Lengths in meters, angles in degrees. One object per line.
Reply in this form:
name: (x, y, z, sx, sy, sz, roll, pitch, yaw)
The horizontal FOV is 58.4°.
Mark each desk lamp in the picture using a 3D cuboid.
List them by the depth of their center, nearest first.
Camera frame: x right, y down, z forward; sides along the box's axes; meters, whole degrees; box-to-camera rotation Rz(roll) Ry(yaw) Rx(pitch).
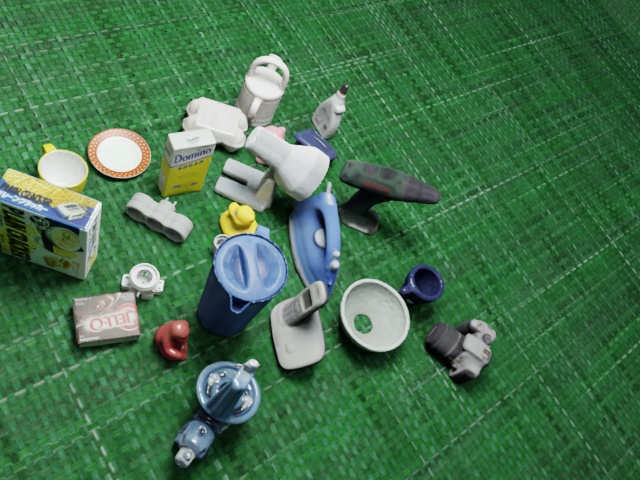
desk lamp: (-0.106, -0.151, 1.264, 0.203, 0.213, 0.118, 22, 57, -11)

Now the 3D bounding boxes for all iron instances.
iron: (0.012, 0.005, 1.276, 0.119, 0.141, 0.258, 2, 63, -23)

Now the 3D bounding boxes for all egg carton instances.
egg carton: (-0.246, -0.273, 1.355, 0.150, 0.069, 0.107, 14, 59, -17)

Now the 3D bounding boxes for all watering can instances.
watering can: (-0.136, -0.376, 1.383, 0.101, 0.193, 0.173, 3, 63, -22)

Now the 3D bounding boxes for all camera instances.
camera: (0.323, 0.233, 1.316, 0.137, 0.100, 0.143, 35, 55, -3)

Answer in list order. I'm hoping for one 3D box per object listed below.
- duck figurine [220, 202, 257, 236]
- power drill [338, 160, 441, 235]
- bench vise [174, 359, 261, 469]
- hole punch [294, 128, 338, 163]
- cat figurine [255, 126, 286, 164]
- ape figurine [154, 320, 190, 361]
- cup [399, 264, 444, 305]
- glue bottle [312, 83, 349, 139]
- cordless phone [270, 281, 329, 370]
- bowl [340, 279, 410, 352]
duck figurine: (-0.166, -0.038, 1.254, 0.104, 0.086, 0.078, 44, 55, 3)
power drill: (0.139, -0.099, 1.347, 0.230, 0.208, 0.075, 22, 57, -12)
bench vise: (-0.164, 0.296, 0.994, 0.122, 0.219, 0.207, 21, 57, -12)
hole punch: (-0.015, -0.227, 1.419, 0.108, 0.091, 0.101, 43, 55, 3)
cat figurine: (-0.101, -0.217, 1.359, 0.128, 0.117, 0.067, 45, 55, 4)
ape figurine: (-0.272, 0.183, 1.085, 0.076, 0.092, 0.078, 34, 55, -4)
cup: (0.218, 0.119, 1.334, 0.118, 0.094, 0.091, -17, 71, -30)
glue bottle: (0.035, -0.334, 1.449, 0.037, 0.173, 0.078, -19, 72, -30)
cordless phone: (-0.027, 0.170, 1.144, 0.094, 0.184, 0.147, -4, 66, -25)
bowl: (0.110, 0.176, 1.268, 0.168, 0.074, 0.167, 11, 60, -19)
